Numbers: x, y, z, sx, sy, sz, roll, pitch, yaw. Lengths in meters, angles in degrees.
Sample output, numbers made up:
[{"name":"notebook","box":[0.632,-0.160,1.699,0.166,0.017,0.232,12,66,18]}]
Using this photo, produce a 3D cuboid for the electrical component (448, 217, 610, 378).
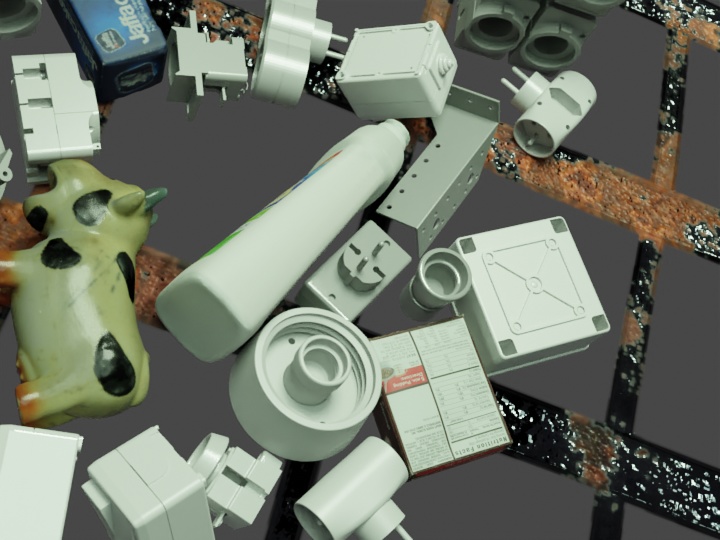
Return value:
[{"name":"electrical component","box":[0.132,0.022,0.884,0.109,0.056,0.108,-12,72,-23]}]

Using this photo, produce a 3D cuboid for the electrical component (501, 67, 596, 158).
[{"name":"electrical component","box":[0.164,-0.154,0.981,0.079,0.043,0.077,41,61,3]}]

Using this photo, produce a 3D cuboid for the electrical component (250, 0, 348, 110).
[{"name":"electrical component","box":[-0.047,-0.199,0.924,0.074,0.052,0.138,13,63,-13]}]

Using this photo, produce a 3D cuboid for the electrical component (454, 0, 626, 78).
[{"name":"electrical component","box":[0.165,-0.250,0.942,0.105,0.186,0.060,15,63,-12]}]

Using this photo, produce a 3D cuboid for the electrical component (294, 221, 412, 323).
[{"name":"electrical component","box":[0.000,0.000,0.838,0.047,0.075,0.083,44,61,4]}]

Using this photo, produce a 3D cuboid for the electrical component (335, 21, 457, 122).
[{"name":"electrical component","box":[0.039,-0.166,0.914,0.096,0.061,0.061,2,57,30]}]

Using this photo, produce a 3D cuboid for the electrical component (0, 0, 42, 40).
[{"name":"electrical component","box":[-0.279,-0.220,0.833,0.050,0.089,0.055,-13,72,-24]}]

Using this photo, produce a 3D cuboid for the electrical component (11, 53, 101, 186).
[{"name":"electrical component","box":[-0.233,-0.116,0.825,0.056,0.050,0.089,-8,70,-21]}]

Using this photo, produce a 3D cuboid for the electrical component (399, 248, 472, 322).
[{"name":"electrical component","box":[0.057,0.015,0.856,0.044,0.065,0.044,7,65,-15]}]

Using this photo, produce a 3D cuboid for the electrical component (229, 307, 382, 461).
[{"name":"electrical component","box":[-0.036,0.079,0.789,0.108,0.060,0.108,13,55,-19]}]

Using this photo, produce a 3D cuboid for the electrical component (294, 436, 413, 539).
[{"name":"electrical component","box":[0.006,0.175,0.781,0.077,0.043,0.079,-38,83,-29]}]

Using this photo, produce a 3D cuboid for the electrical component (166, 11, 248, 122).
[{"name":"electrical component","box":[-0.127,-0.167,0.889,0.064,0.042,0.081,1,68,-23]}]

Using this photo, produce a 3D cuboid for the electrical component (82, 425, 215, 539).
[{"name":"electrical component","box":[-0.138,0.164,0.712,0.061,0.096,0.062,-30,50,-27]}]

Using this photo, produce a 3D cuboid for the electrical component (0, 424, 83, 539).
[{"name":"electrical component","box":[-0.222,0.155,0.702,0.061,0.061,0.096,11,64,-14]}]

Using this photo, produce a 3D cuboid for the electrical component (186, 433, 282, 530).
[{"name":"electrical component","box":[-0.094,0.147,0.758,0.055,0.048,0.066,36,60,-9]}]
